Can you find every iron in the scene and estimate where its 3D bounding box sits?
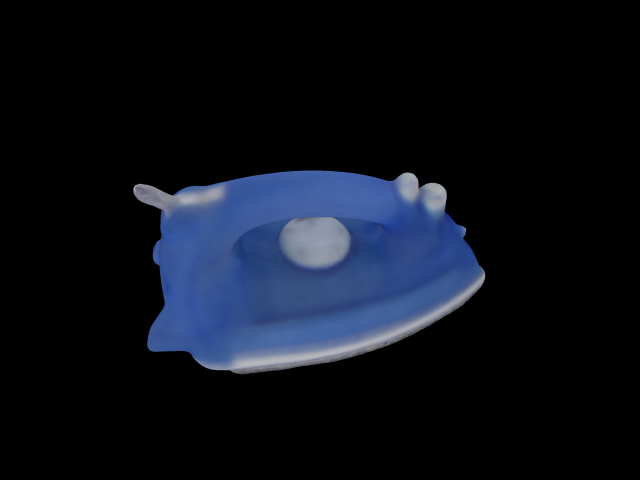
[{"bbox_3d":[0.004,0.001,0.400,0.258,0.141,0.118,-7,50,-6],"label":"iron"}]
